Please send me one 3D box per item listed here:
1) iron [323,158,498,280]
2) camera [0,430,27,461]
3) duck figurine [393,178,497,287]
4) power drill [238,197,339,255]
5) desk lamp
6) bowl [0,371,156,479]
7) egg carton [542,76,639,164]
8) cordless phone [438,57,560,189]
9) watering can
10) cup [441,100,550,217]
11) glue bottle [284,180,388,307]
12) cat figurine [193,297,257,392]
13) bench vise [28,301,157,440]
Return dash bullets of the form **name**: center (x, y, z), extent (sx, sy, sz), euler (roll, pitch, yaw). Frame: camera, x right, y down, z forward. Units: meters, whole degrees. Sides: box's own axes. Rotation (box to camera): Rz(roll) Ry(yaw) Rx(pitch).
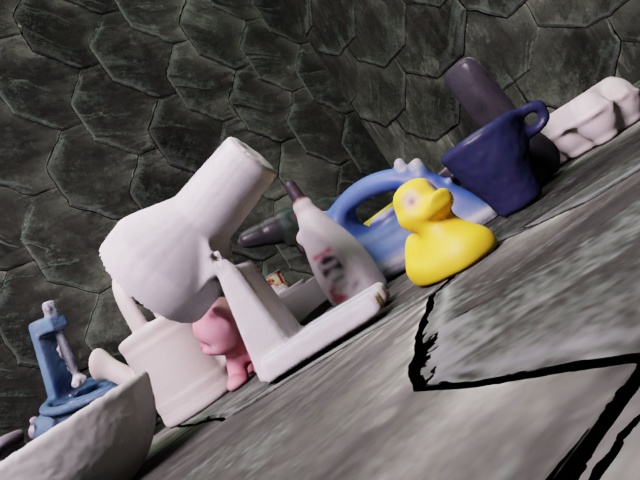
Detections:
- **iron**: center (0.095, -0.033, 0.763), extent (0.257, 0.141, 0.119), euler (-35, -3, 40)
- **camera**: center (-0.329, 0.260, 0.617), extent (0.136, 0.101, 0.143), euler (-34, -2, 18)
- **duck figurine**: center (0.096, -0.012, 0.500), extent (0.078, 0.086, 0.104), euler (-32, -2, -17)
- **power drill**: center (-0.021, 0.021, 1.169), extent (0.230, 0.208, 0.075), euler (-32, -2, -16)
- **desk lamp**: center (-0.075, 0.025, 0.546), extent (0.203, 0.213, 0.118), euler (-33, -2, 10)
- **bowl**: center (-0.203, 0.188, 0.488), extent (0.167, 0.074, 0.167), euler (-33, -2, -1)
- **egg carton**: center (0.353, -0.157, 0.775), extent (0.107, 0.069, 0.150), euler (-32, -2, -21)
- **cordless phone**: center (0.203, -0.130, 0.743), extent (0.147, 0.185, 0.094), euler (-35, -2, 42)
- **watering can**: center (-0.198, 0.123, 0.695), extent (0.173, 0.194, 0.101), euler (-32, -2, -15)
- **cup**: center (0.201, -0.081, 0.603), extent (0.117, 0.095, 0.092), euler (-34, -2, 21)
- **glue bottle**: center (0.006, 0.002, 0.690), extent (0.078, 0.173, 0.037), euler (-34, -2, 39)
- **cat figurine**: center (-0.101, 0.104, 0.664), extent (0.067, 0.117, 0.128), euler (-33, -2, 9)
- **bench vise**: center (-0.340, 0.202, 0.752), extent (0.207, 0.219, 0.122), euler (-33, -2, 10)
